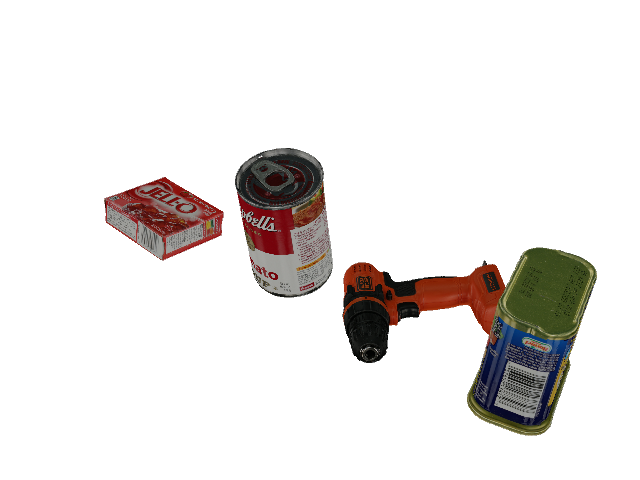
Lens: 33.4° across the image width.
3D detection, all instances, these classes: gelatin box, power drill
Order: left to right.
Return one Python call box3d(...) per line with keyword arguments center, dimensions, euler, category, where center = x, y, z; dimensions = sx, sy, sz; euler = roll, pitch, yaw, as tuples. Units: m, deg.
box3d(center=(-0.147, -0.023, 0.998), dimensions=(0.089, 0.030, 0.073), euler=(31, 39, 34), category="gelatin box")
box3d(center=(0.118, 0.078, 1.215), dimensions=(0.187, 0.057, 0.184), euler=(-1, 28, -1), category="power drill")

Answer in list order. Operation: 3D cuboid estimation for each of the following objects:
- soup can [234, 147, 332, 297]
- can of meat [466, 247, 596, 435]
box3d(center=(-0.027, -0.013, 0.842), dimensions=(0.068, 0.068, 0.102), euler=(-4, -45, 3), category="soup can")
box3d(center=(0.142, 0.064, 0.709), dimensions=(0.057, 0.084, 0.102), euler=(19, 36, 14), category="can of meat")
